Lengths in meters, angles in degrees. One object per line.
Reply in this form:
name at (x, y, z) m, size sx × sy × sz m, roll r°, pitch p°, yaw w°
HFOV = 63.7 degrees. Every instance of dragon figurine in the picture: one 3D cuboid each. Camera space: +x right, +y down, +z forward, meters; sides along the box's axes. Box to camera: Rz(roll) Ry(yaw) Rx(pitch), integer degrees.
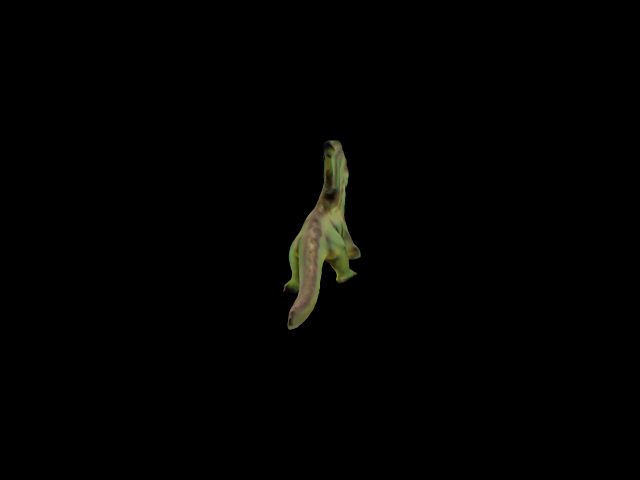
dragon figurine at (0.003, -0.043, 0.850) m, size 0.122 × 0.240 × 0.415 m, roll 2°, pitch 16°, yaw 7°
